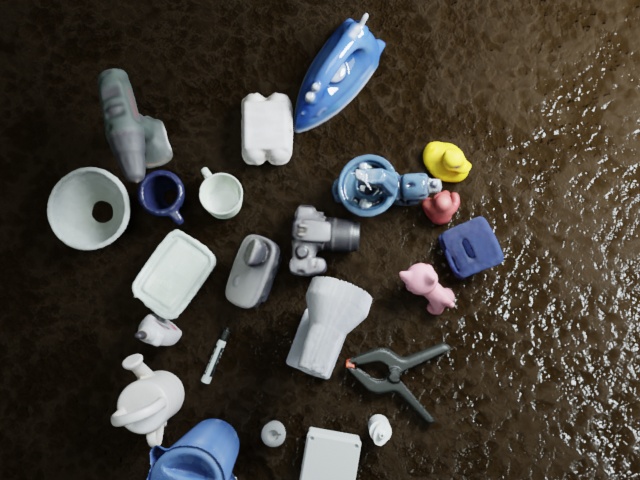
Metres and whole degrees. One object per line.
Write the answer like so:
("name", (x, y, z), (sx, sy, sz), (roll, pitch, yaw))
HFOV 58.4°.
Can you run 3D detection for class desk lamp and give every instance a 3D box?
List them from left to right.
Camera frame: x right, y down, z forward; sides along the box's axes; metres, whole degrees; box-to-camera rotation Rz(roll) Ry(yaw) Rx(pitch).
("desk lamp", (0.012, 0.173, 1.085), (0.118, 0.213, 0.203), (20, 87, 2))

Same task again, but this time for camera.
("camera", (0.011, 0.004, 1.151), (0.137, 0.101, 0.143), (4, 87, 1))

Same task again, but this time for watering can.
("watering can", (-0.336, 0.308, 1.090), (0.101, 0.194, 0.173), (-36, 87, -1))

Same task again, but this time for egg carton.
("egg carton", (-0.108, -0.228, 1.181), (0.107, 0.069, 0.150), (-2, 87, 1))

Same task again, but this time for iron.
("iron", (0.024, -0.334, 1.149), (0.118, 0.141, 0.258), (35, 88, 3))

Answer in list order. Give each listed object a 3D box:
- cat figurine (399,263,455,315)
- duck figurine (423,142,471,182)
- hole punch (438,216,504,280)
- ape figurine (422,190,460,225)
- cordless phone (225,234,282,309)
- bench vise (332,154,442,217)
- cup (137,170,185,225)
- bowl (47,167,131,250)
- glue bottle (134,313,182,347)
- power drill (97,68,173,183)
("cat figurine", (0.216, 0.092, 1.135), (0.128, 0.117, 0.067), (42, 88, 3))
("duck figurine", (0.262, -0.165, 1.165), (0.104, 0.086, 0.077), (34, 88, 3))
("hole punch", (0.302, 0.018, 1.152), (0.101, 0.091, 0.109), (-25, 87, -1))
("ape figurine", (0.246, -0.071, 1.157), (0.078, 0.092, 0.076), (10, 87, 1))
("cordless phone", (-0.137, 0.061, 1.107), (0.094, 0.185, 0.148), (17, 87, 2))
("bench vise", (0.127, -0.118, 1.097), (0.207, 0.219, 0.121), (-18, 86, 0))
("cup", (-0.303, -0.079, 1.161), (0.091, 0.095, 0.118), (-34, 87, -1))
("bowl", (-0.460, -0.060, 1.172), (0.167, 0.074, 0.167), (0, 87, 1))
("glue bottle", (-0.323, 0.179, 1.108), (0.078, 0.173, 0.037), (32, 88, 3))
("power drill", (-0.357, -0.205, 1.112), (0.075, 0.208, 0.230), (-19, 87, 0))
